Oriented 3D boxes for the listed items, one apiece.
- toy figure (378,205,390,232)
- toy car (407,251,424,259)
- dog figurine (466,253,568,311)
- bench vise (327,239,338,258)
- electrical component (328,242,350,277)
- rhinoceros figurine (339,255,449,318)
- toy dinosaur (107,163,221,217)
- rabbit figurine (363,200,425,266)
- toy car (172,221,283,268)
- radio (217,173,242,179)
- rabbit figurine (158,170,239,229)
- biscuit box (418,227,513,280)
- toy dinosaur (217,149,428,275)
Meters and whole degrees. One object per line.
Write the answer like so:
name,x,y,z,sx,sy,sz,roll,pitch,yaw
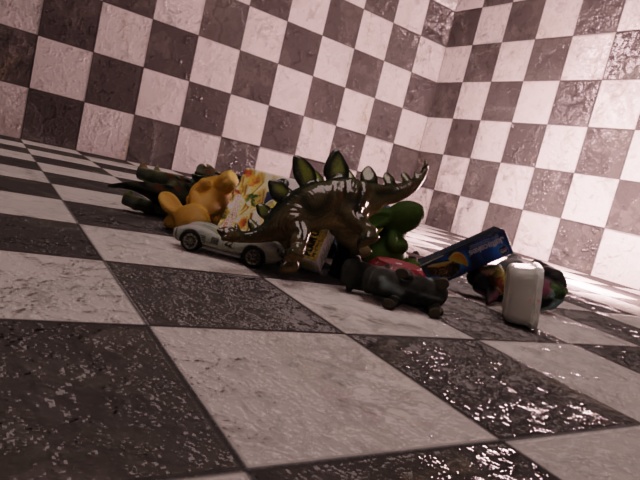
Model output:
toy figure,0.129,-0.028,1.286,0.089,0.180,0.082,1,-3,0
toy car,0.233,0.057,1.327,0.089,0.053,0.202,6,5,-18
dog figurine,0.435,0.099,1.192,0.192,0.108,0.219,21,14,32
bench vise,-0.038,-0.044,1.181,0.241,0.128,0.224,4,42,3
electrical component,0.059,0.016,1.052,0.048,0.119,0.075,20,10,2
rhinoceros figurine,0.129,0.074,0.918,0.190,0.073,0.112,13,8,-2
toy dinosaur,-0.346,-0.107,1.306,0.192,0.131,0.405,13,13,2
rabbit figurine,0.155,-0.014,1.172,0.159,0.170,0.121,25,7,-4
toy car,-0.166,0.004,0.971,0.202,0.056,0.073,15,7,4
radio,-0.189,-0.097,1.411,0.073,0.131,0.229,17,8,26
rabbit figurine,-0.251,-0.065,1.102,0.162,0.121,0.173,4,32,8
biscuit box,0.314,0.037,1.178,0.203,0.059,0.063,-24,6,3
toy dinosaur,0.034,-0.063,0.966,0.471,0.198,0.105,-11,-20,-29
